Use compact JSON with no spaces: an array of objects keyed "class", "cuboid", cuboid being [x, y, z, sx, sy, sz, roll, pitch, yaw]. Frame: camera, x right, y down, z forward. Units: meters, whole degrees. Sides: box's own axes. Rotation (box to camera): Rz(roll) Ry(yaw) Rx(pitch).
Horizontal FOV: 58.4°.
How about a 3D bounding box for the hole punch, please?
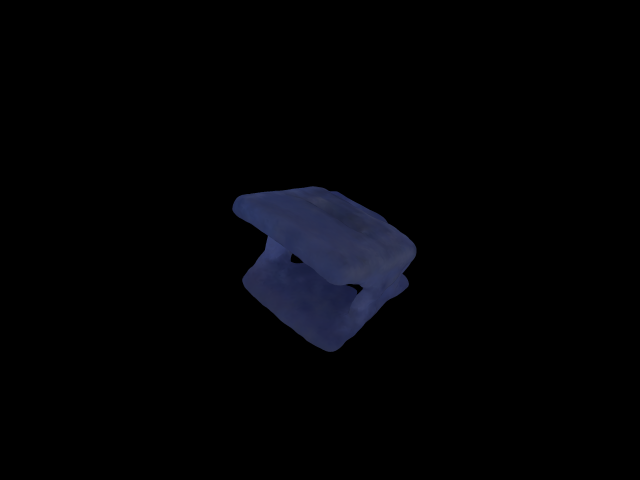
[{"class":"hole punch","cuboid":[0.004,0.001,0.400,0.108,0.091,0.101,33,54,29]}]
